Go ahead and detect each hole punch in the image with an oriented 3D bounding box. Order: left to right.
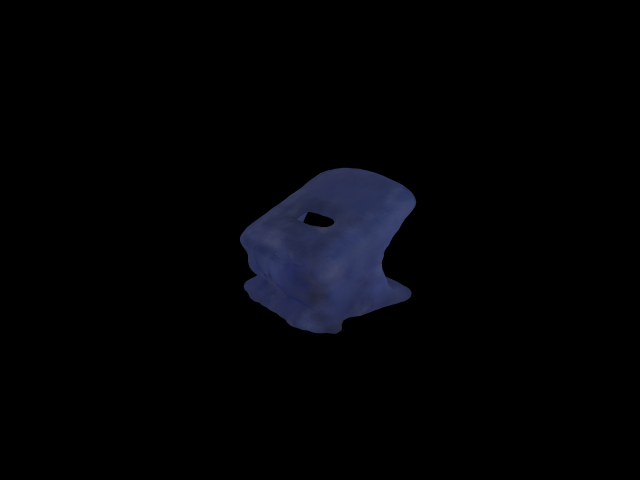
[{"bbox_3d":[0.004,0.001,0.400,0.101,0.091,0.108,-13,22,-35],"label":"hole punch"}]
